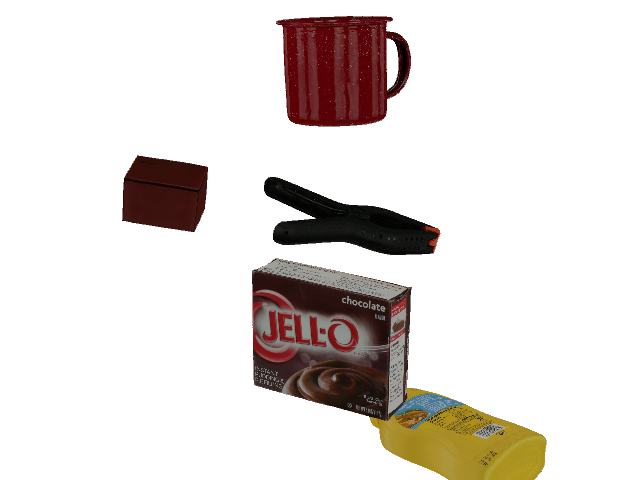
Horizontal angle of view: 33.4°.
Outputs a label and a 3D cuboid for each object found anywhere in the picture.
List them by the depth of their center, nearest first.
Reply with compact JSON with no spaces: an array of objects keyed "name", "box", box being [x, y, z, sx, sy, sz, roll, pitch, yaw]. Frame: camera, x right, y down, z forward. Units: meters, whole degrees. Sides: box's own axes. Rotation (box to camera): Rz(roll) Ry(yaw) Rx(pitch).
[{"name":"pudding box","box":[0.006,0.067,0.749,0.114,0.090,0.039,10,22,26]},{"name":"mug","box":[0.023,-0.139,0.864,0.117,0.081,0.093,-10,16,-31]},{"name":"mustard bottle","box":[0.115,0.187,1.035,0.096,0.058,0.192,-17,25,-41]},{"name":"foam brick","box":[-0.158,-0.048,1.090,0.078,0.051,0.053,9,31,3]},{"name":"clamp","box":[0.034,-0.015,1.210,0.210,0.036,0.164,14,22,-5]}]
